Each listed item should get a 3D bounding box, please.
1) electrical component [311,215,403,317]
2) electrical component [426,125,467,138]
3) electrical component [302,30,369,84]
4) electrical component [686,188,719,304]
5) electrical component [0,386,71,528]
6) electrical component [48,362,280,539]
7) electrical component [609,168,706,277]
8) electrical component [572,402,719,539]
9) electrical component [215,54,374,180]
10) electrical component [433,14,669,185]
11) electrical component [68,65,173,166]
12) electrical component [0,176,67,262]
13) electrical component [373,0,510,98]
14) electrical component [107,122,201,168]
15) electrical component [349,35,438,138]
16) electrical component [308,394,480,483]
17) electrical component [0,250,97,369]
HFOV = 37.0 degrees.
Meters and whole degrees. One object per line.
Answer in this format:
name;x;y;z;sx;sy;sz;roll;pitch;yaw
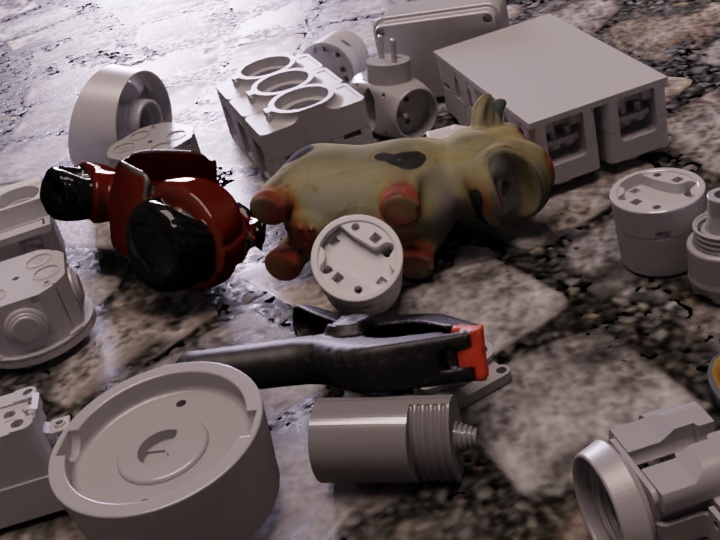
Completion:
electrical component;0.000;0.000;0.661;0.055;0.047;0.055;-2;71;5
electrical component;0.055;-0.082;0.800;0.062;0.043;0.043;-13;30;4
electrical component;-0.023;-0.195;1.012;0.055;0.055;0.047;1;30;24
electrical component;0.206;-0.016;0.604;0.043;0.062;0.043;-11;30;6
electrical component;-0.186;0.100;0.579;0.081;0.063;0.042;-17;29;-4
electrical component;-0.092;0.103;0.535;0.108;0.060;0.108;-12;32;7
electrical component;0.182;-0.028;0.651;0.055;0.047;0.055;-11;30;6
electrical component;0.128;0.095;0.459;0.057;0.058;0.078;-16;31;-8
electrical component;-0.058;-0.131;0.912;0.089;0.061;0.150;-22;31;-12
electrical component;0.142;-0.131;0.826;0.105;0.060;0.186;-19;31;-8
electrical component;-0.211;-0.130;0.946;0.064;0.099;0.099;7;36;21
electrical component;-0.292;-0.018;0.823;0.121;0.063;0.078;-19;30;-8
electrical component;0.075;-0.196;0.946;0.113;0.078;0.057;-4;29;18
electrical component;-0.166;-0.084;0.891;0.080;0.051;0.080;-11;30;6
electrical component;0.025;-0.156;0.900;0.043;0.079;0.077;-19;29;-27
electrical component;0.019;0.084;0.537;0.081;0.043;0.043;-4;32;18
electrical component;-0.225;0.026;0.731;0.080;0.051;0.080;-11;30;6
